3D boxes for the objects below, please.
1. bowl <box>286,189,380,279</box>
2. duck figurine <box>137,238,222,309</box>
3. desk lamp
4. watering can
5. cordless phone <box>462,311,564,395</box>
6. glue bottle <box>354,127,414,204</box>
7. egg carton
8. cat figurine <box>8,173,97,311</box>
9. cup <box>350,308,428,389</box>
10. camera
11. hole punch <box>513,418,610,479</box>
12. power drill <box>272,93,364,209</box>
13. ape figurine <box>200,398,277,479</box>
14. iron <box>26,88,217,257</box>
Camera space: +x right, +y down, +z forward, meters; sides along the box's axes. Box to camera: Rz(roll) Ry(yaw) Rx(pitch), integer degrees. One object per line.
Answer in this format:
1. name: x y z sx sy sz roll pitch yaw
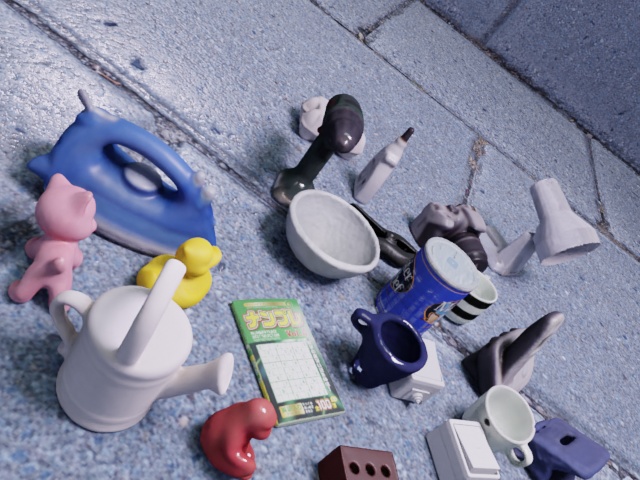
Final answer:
1. bowl: 0.008 0.003 0.909 0.168 0.074 0.167 25 38 -20
2. duck figurine: -0.167 0.033 0.705 0.105 0.086 0.077 -12 59 -48
3. desk lamp: 0.449 -0.013 1.207 0.118 0.213 0.203 3 48 -40
4. watering can: -0.166 0.095 0.544 0.173 0.193 0.101 18 40 -28
5. cordless phone: 0.337 0.174 0.923 0.148 0.185 0.094 -13 60 -49
6. glue bottle: 0.125 -0.149 1.098 0.037 0.173 0.078 28 36 -15
7. egg carton: 0.025 -0.233 1.190 0.151 0.069 0.107 22 38 -23
8. cat figurine: -0.279 -0.005 0.619 0.067 0.117 0.127 18 40 -28
9. cup: 0.075 0.153 0.786 0.118 0.094 0.092 38 35 -1
10. camera: 0.275 -0.003 1.136 0.144 0.100 0.136 14 42 -32
11. hole punch: 0.366 0.320 0.869 0.109 0.091 0.101 -6 55 -46
12. power drill: 0.005 -0.145 0.952 0.076 0.208 0.229 30 36 -13
13. ape figurine: -0.077 0.199 0.599 0.076 0.092 0.078 37 35 -2
14. iron: -0.219 -0.075 0.729 0.259 0.141 0.118 30 36 -13
